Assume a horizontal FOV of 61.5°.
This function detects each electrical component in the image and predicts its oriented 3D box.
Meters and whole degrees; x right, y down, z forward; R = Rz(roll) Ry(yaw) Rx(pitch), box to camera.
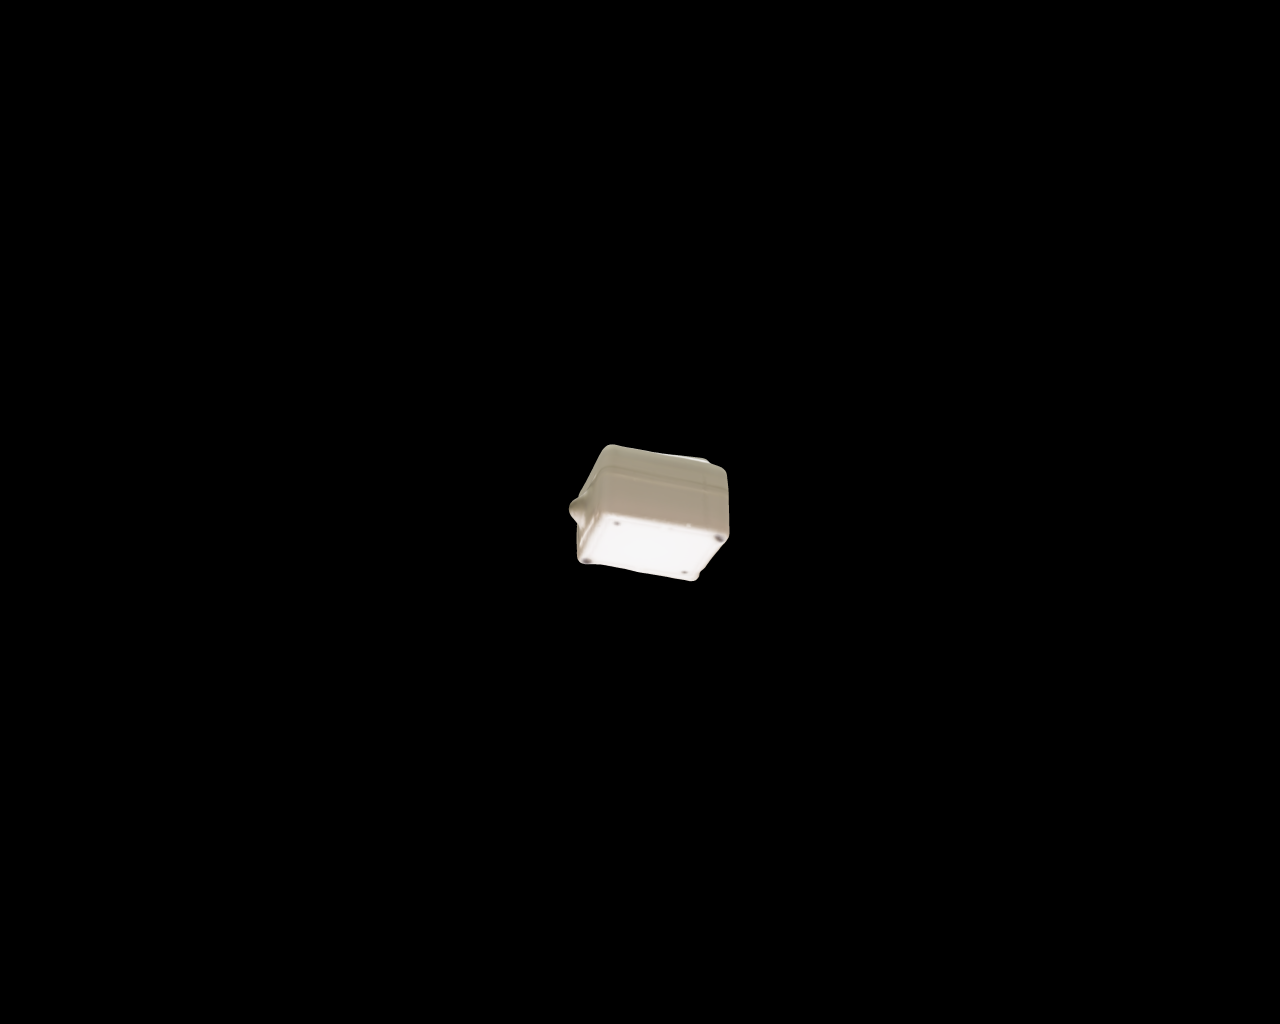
[{"bbox_3d":[0.001,-0.003,0.650,0.096,0.061,0.061,11,-35,-16],"label":"electrical component"}]
